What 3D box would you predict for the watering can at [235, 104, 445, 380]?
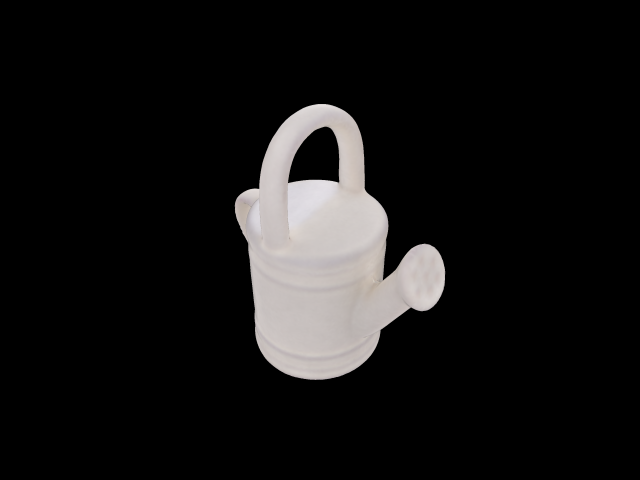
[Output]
[{"bbox_3d":[0.005,0.000,0.401,0.172,0.194,0.101,12,40,16],"label":"watering can"}]
